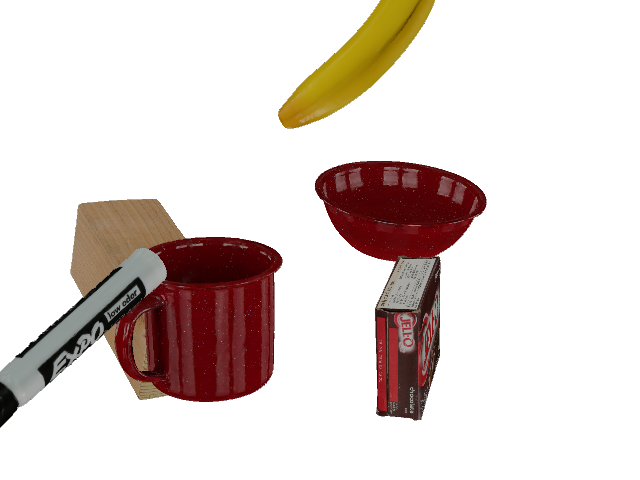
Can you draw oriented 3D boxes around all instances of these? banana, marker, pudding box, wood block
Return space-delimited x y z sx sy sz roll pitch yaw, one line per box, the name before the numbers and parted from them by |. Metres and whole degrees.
banana | 0.040 -0.157 0.802 0.070 0.197 0.037 4 -35 45
marker | -0.110 0.044 0.452 0.020 0.020 0.121 0 34 41
pudding box | 0.069 0.072 0.822 0.039 0.090 0.113 3 21 11
wood block | -0.169 0.051 1.050 0.090 0.091 0.206 -5 35 -31

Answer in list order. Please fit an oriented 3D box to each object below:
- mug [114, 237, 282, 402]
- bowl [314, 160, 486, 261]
mug | -0.079 0.053 0.671 0.093 0.081 0.117 16 24 39
bowl | 0.073 -0.023 1.009 0.162 0.055 0.162 4 25 -2
